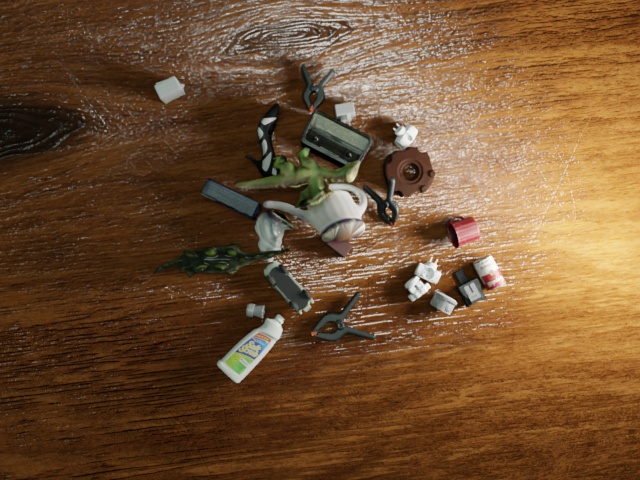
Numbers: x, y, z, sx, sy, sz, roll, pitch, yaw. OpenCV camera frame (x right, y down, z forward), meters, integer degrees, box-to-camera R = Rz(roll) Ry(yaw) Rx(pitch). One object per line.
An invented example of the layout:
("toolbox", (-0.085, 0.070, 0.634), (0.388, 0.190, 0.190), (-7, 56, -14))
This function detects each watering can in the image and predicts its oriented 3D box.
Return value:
("watering can", (0.005, -0.085, 1.690), (0.349, 0.101, 0.229), (-14, 55, -17))

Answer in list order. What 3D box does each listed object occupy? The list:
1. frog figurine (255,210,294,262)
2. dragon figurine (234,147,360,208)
("frog figurine", (-0.173, -0.015, 1.719), (0.139, 0.121, 0.159), (39, 96, 38))
("dragon figurine", (-0.066, -0.183, 1.665), (0.411, 0.248, 0.119), (-21, 125, -5))
